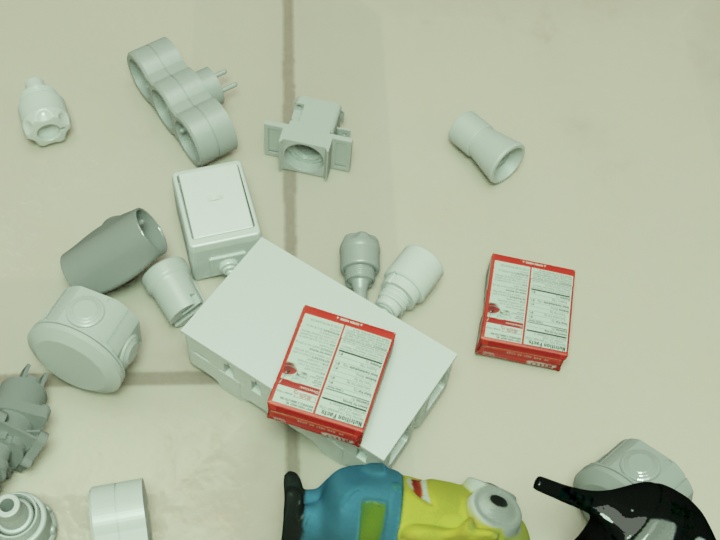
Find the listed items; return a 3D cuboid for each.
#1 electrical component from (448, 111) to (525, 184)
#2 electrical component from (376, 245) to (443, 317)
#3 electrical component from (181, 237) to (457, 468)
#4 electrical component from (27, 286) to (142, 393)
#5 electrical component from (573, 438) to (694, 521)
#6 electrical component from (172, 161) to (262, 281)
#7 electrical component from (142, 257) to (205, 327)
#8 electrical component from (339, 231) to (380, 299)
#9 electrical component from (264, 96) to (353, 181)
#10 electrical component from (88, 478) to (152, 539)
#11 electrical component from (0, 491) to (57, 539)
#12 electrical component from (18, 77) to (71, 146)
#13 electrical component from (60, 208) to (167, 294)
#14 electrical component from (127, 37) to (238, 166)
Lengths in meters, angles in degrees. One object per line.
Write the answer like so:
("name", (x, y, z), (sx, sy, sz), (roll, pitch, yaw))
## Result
("electrical component", (0.113, -0.116, 0.987), (0.044, 0.044, 0.065), (-35, 62, -22))
("electrical component", (0.037, 0.014, 0.902), (0.040, 0.040, 0.078), (31, 62, 15))
("electrical component", (-0.033, 0.071, 0.851), (0.186, 0.060, 0.105), (31, 61, 15))
("electrical component", (-0.213, 0.055, 0.839), (0.080, 0.080, 0.051), (20, 54, 9))
("electrical component", (0.202, 0.169, 0.795), (0.051, 0.080, 0.080), (-33, 66, -27))
("electrical component", (-0.120, -0.039, 0.913), (0.062, 0.061, 0.096), (-12, 60, -11))
("electrical component", (-0.152, 0.018, 0.889), (0.040, 0.040, 0.046), (-27, 69, -18))
("electrical component", (0.000, 0.000, 0.912), (0.035, 0.035, 0.061), (1, 61, -3))
("electrical component", (-0.044, -0.122, 0.981), (0.081, 0.042, 0.063), (12, 55, 3))
("electrical component", (-0.147, 0.214, 0.760), (0.074, 0.052, 0.138), (-8, 59, -9))
("electrical component", (-0.246, 0.179, 0.770), (0.048, 0.062, 0.048), (2, 58, -2))
("electrical component", (-0.290, -0.148, 0.979), (0.043, 0.043, 0.062), (-17, 60, -13))
("electrical component", (-0.203, -0.021, 0.900), (0.077, 0.043, 0.079), (-30, 23, 11))
("electrical component", (-0.150, -0.163, 0.992), (0.074, 0.052, 0.138), (-29, 64, -19))
